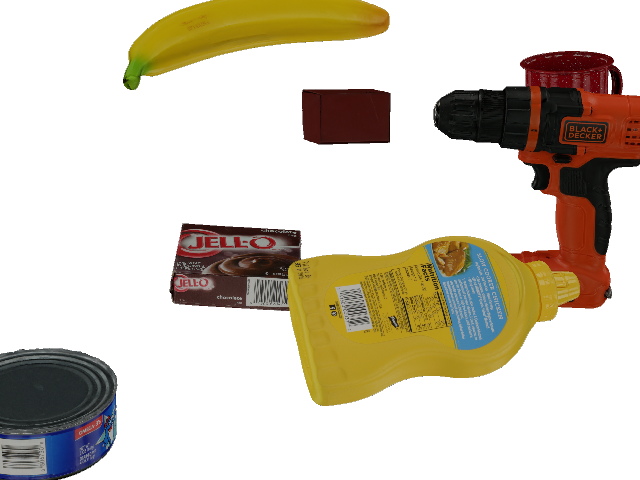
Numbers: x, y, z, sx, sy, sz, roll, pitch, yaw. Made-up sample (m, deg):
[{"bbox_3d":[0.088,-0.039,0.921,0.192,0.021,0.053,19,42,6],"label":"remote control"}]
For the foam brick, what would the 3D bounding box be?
[{"bbox_3d":[0.026,-0.125,1.074,0.078,0.051,0.053,-3,13,-20],"label":"foam brick"}]

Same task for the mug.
[{"bbox_3d":[0.264,-0.148,1.103,0.117,0.081,0.093,-16,24,-25],"label":"mug"}]

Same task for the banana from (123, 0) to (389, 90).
[{"bbox_3d":[-0.051,-0.143,0.740,0.197,0.070,0.037,-18,-37,-19],"label":"banana"}]

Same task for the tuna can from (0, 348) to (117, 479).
[{"bbox_3d":[-0.151,0.092,0.567,0.086,0.034,0.086,3,22,-1],"label":"tuna can"}]

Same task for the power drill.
[{"bbox_3d":[0.181,-0.037,0.885,0.184,0.188,0.057,4,29,5],"label":"power drill"}]

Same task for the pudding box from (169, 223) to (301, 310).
[{"bbox_3d":[-0.073,0.022,0.953,0.113,0.039,0.090,5,29,-4],"label":"pudding box"}]

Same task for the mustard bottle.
[{"bbox_3d":[0.079,0.045,0.705,0.191,0.096,0.058,-10,-31,-8],"label":"mustard bottle"}]
